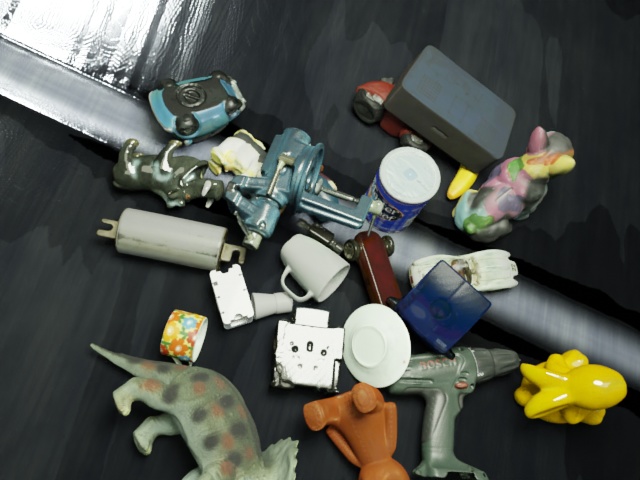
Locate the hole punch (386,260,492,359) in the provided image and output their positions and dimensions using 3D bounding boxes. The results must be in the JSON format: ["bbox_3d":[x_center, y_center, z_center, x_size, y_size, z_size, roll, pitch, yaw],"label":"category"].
[{"bbox_3d":[0.193,0.106,0.853,0.142,0.092,0.116,43,74,9],"label":"hole punch"}]

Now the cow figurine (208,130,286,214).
[{"bbox_3d":[-0.111,-0.121,0.963,0.167,0.068,0.098,40,63,6],"label":"cow figurine"}]

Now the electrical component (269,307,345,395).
[{"bbox_3d":[-0.020,0.178,0.869,0.115,0.058,0.134,7,70,-8],"label":"electrical component"}]

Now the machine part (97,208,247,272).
[{"bbox_3d":[-0.243,-0.001,0.891,0.243,0.079,0.079,11,69,-4],"label":"machine part"}]

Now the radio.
[{"bbox_3d":[0.245,-0.242,0.995,0.229,0.073,0.131,34,64,-11],"label":"radio"}]

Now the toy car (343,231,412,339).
[{"bbox_3d":[0.104,0.079,0.927,0.089,0.053,0.202,-7,71,-32],"label":"toy car"}]

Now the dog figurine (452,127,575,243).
[{"bbox_3d":[0.345,-0.098,0.941,0.191,0.219,0.108,-33,74,-19],"label":"dog figurine"}]

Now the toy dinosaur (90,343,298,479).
[{"bbox_3d":[-0.167,0.271,0.787,0.192,0.131,0.405,-26,71,-29],"label":"toy dinosaur"}]

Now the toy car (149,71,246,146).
[{"bbox_3d":[-0.219,-0.230,0.965,0.162,0.103,0.109,-23,72,-20],"label":"toy car"}]

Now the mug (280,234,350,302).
[{"bbox_3d":[-0.023,0.049,0.909,0.107,0.080,0.109,41,70,19],"label":"mug"}]

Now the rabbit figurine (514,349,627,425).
[{"bbox_3d":[0.395,0.229,0.852,0.162,0.173,0.122,5,73,-11],"label":"rabbit figurine"}]

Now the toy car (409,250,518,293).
[{"bbox_3d":[0.257,0.060,0.954,0.202,0.056,0.073,-5,71,-10],"label":"toy car"}]

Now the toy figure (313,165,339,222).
[{"bbox_3d":[-0.016,-0.107,0.976,0.064,0.057,0.154,-18,69,-20],"label":"toy figure"}]

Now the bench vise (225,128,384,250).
[{"bbox_3d":[-0.022,-0.067,0.861,0.241,0.128,0.223,19,58,6],"label":"bench vise"}]

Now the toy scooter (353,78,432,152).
[{"bbox_3d":[0.162,-0.256,1.048,0.184,0.075,0.135,41,69,4],"label":"toy scooter"}]

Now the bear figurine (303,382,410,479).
[{"bbox_3d":[0.069,0.321,0.797,0.120,0.131,0.196,-23,68,16],"label":"bear figurine"}]

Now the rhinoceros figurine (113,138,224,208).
[{"bbox_3d":[-0.261,-0.111,0.931,0.190,0.073,0.112,9,68,-5],"label":"rhinoceros figurine"}]

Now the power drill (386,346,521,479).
[{"bbox_3d":[0.221,0.273,0.859,0.232,0.086,0.207,4,73,-6],"label":"power drill"}]

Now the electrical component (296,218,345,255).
[{"bbox_3d":[-0.002,-0.003,0.934,0.094,0.063,0.021,33,68,1],"label":"electrical component"}]
